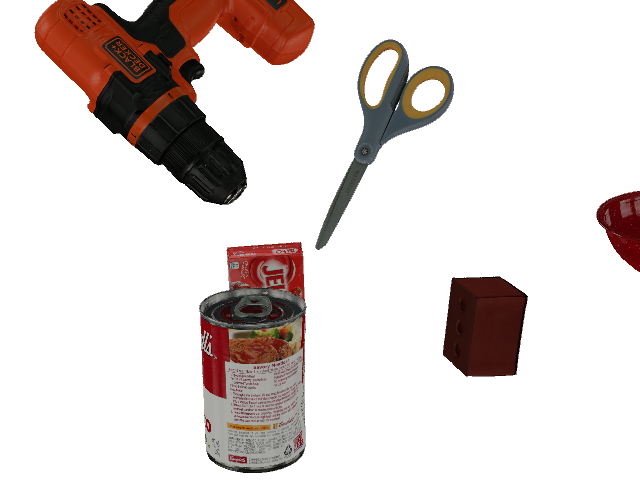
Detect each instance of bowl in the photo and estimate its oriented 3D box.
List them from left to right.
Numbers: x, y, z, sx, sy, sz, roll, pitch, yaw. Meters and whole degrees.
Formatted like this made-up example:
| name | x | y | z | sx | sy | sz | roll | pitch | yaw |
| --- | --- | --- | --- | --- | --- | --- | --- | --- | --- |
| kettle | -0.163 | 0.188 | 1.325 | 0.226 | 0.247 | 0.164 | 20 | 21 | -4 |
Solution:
| name | x | y | z | sx | sy | sz | roll | pitch | yaw |
| --- | --- | --- | --- | --- | --- | --- | --- | --- | --- |
| bowl | 0.367 | -0.002 | 1.102 | 0.162 | 0.055 | 0.162 | -4 | 23 | 1 |

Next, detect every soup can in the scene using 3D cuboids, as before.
| name | x | y | z | sx | sy | sz | roll | pitch | yaw |
| --- | --- | --- | --- | --- | --- | --- | --- | --- | --- |
| soup can | -0.042 | 0.089 | 0.689 | 0.068 | 0.102 | 0.068 | 0 | 17 | 0 |

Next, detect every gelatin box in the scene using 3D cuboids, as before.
| name | x | y | z | sx | sy | sz | roll | pitch | yaw |
| --- | --- | --- | --- | --- | --- | --- | --- | --- | --- |
| gelatin box | -0.052 | 0.048 | 1.032 | 0.073 | 0.089 | 0.030 | -3 | 27 | -5 |

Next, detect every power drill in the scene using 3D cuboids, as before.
| name | x | y | z | sx | sy | sz | roll | pitch | yaw |
| --- | --- | --- | --- | --- | --- | --- | --- | --- | --- |
| power drill | -0.085 | -0.130 | 0.779 | 0.187 | 0.184 | 0.057 | -44 | -1 | -42 |

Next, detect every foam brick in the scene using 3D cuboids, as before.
| name | x | y | z | sx | sy | sz | roll | pitch | yaw |
| --- | --- | --- | --- | --- | --- | --- | --- | --- | --- |
| foam brick | 0.146 | 0.077 | 0.955 | 0.051 | 0.078 | 0.053 | -2 | 18 | -20 |

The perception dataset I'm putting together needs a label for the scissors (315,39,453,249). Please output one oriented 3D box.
| name | x | y | z | sx | sy | sz | roll | pitch | yaw |
| --- | --- | --- | --- | --- | --- | --- | --- | --- | --- |
| scissors | 0.060 | -0.082 | 0.950 | 0.096 | 0.202 | 0.016 | 9 | -11 | 13 |
